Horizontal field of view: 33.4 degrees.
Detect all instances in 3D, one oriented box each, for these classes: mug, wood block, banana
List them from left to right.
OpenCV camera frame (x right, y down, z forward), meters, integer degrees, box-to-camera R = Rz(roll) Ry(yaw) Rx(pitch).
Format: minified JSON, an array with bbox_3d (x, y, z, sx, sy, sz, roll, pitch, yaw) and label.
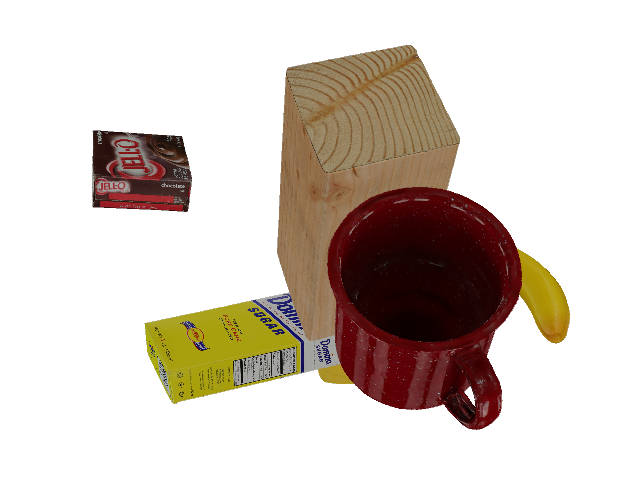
[{"bbox_3d":[0.025,-0.026,0.747,0.090,0.090,0.206,-13,-33,-12],"label":"wood block"},{"bbox_3d":[0.055,0.042,0.534,0.093,0.117,0.081,-25,-30,-16],"label":"mug"},{"bbox_3d":[0.193,0.042,1.065,0.069,0.037,0.198,-34,37,-15],"label":"banana"}]

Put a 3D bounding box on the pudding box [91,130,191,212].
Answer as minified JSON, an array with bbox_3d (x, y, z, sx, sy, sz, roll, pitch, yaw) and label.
[{"bbox_3d":[-0.174,-0.067,1.024,0.090,0.039,0.113,3,25,-14],"label":"pudding box"}]

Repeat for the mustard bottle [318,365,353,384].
[{"bbox_3d":[0.044,0.098,1.448,0.096,0.192,0.058,-3,20,-6],"label":"mustard bottle"}]

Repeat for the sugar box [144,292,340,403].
[{"bbox_3d":[-0.076,0.101,1.055,0.176,0.048,0.093,-14,32,-18],"label":"sugar box"}]
